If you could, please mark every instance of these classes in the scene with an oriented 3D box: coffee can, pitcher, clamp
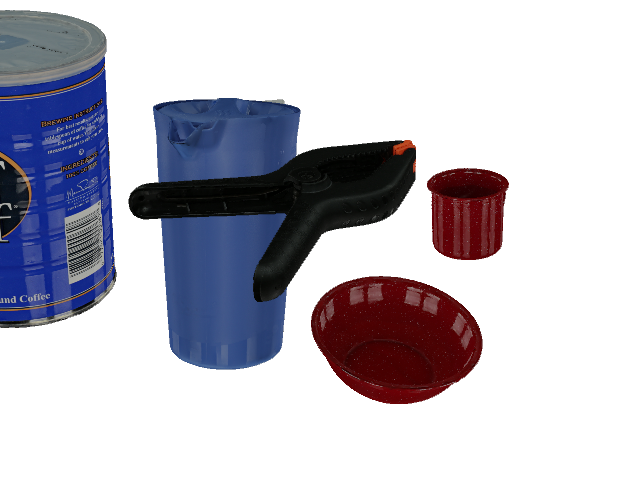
[{"bbox_3d":[-0.162,-0.040,0.566,0.103,0.140,0.103,2,28,-1],"label":"coffee can"},{"bbox_3d":[-0.082,-0.012,1.002,0.149,0.243,0.145,-4,16,-20],"label":"pitcher"},{"bbox_3d":[-0.019,-0.032,0.757,0.165,0.036,0.209,26,40,38],"label":"clamp"}]

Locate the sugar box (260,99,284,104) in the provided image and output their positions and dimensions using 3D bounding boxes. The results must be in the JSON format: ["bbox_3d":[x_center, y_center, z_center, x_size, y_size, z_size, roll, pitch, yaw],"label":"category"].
[{"bbox_3d":[-0.057,-0.067,1.246,0.048,0.176,0.093,-5,26,-2],"label":"sugar box"}]

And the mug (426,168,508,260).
[{"bbox_3d":[0.178,-0.034,1.246,0.093,0.081,0.117,18,33,37],"label":"mug"}]

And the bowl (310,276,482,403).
[{"bbox_3d":[0.069,0.103,1.009,0.162,0.055,0.162,5,36,-4],"label":"bowl"}]
